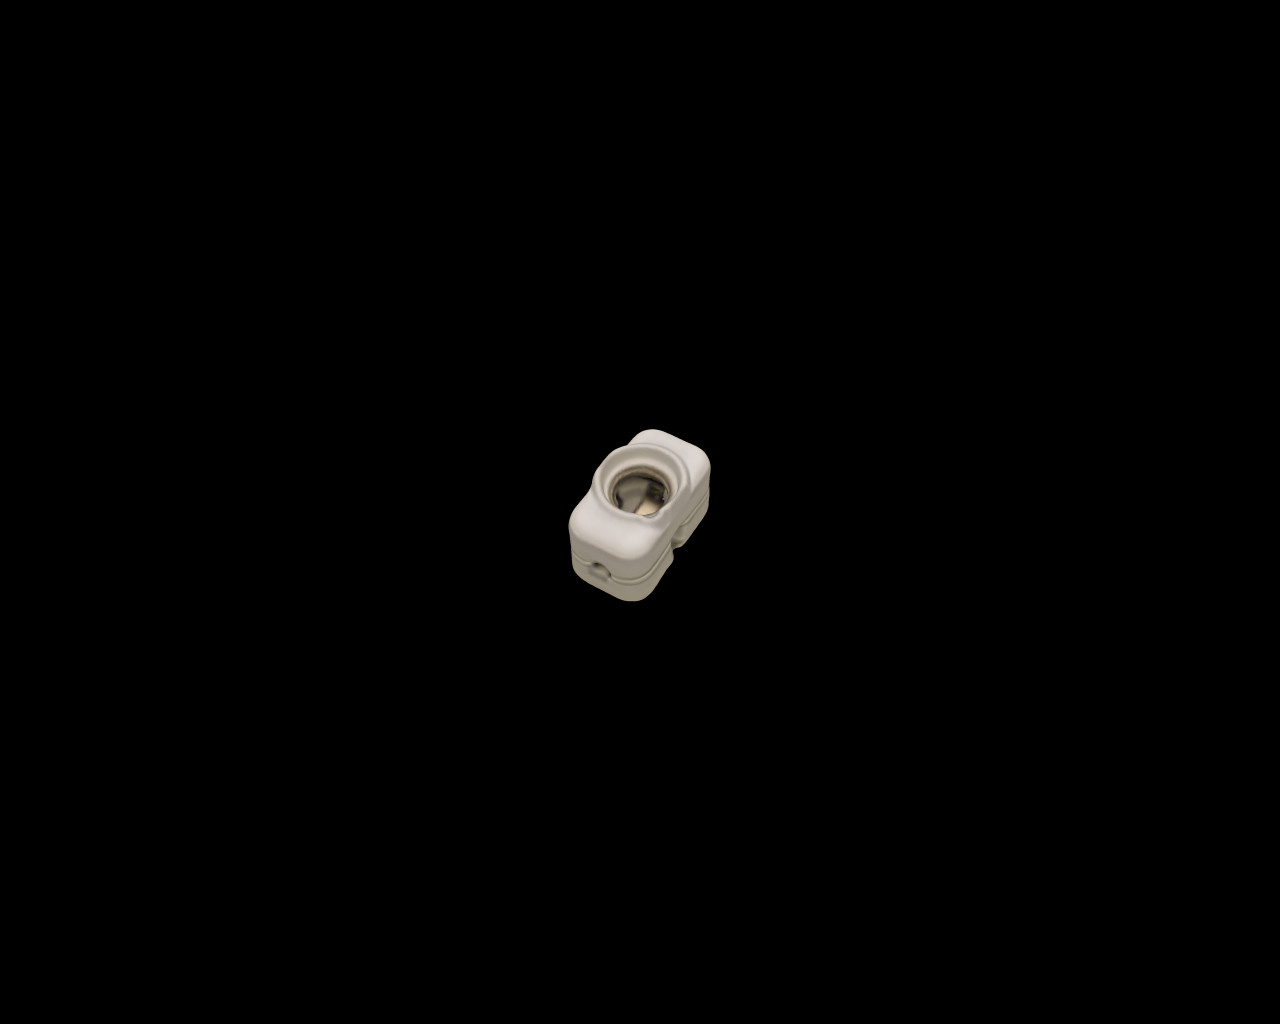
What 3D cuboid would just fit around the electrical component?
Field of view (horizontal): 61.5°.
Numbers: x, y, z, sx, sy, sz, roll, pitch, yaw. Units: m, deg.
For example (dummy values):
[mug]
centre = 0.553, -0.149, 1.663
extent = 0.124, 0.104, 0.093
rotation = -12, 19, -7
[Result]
[electrical component]
centre = 0.001, -0.003, 0.650
extent = 0.054, 0.095, 0.059
rotation = 27, -32, 18
